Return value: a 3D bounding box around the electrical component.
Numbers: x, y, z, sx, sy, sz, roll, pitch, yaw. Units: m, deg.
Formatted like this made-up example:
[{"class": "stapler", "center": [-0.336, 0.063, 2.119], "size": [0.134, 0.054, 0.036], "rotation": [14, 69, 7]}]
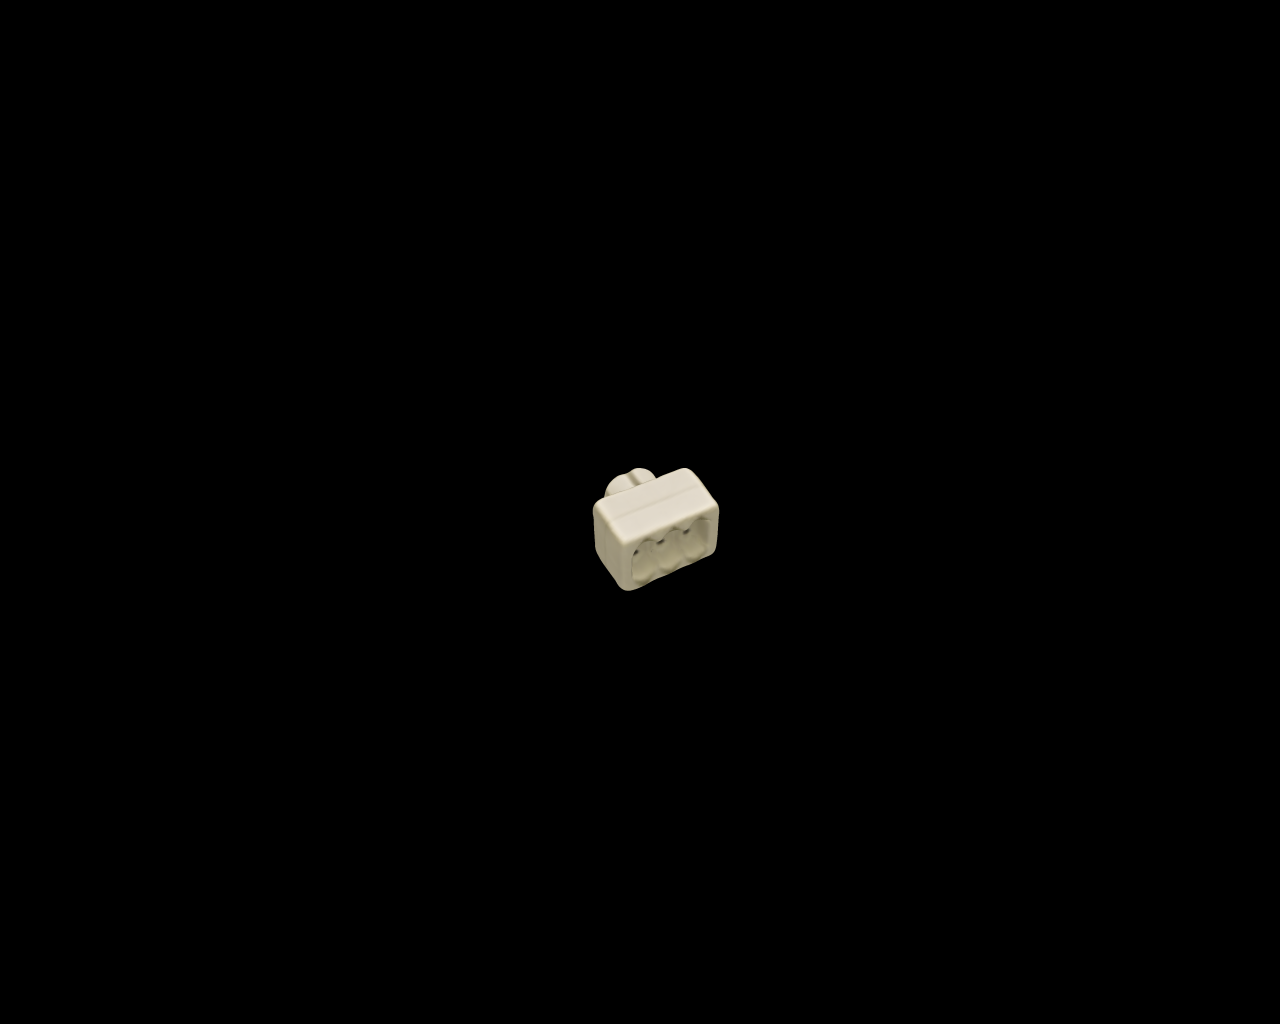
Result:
[{"class": "electrical component", "center": [0.001, -0.003, 0.650], "size": [0.066, 0.077, 0.047], "rotation": [-22, -38, -18]}]
